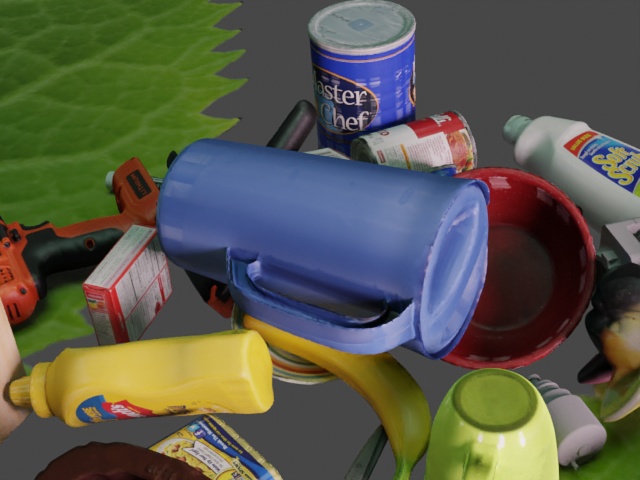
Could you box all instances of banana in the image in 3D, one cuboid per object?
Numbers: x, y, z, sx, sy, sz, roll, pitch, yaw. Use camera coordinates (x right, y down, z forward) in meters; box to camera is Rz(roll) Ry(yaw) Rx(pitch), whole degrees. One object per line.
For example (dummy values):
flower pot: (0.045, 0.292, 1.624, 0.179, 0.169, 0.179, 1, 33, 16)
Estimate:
banana: (0.022, 0.100, 0.794, 0.069, 0.037, 0.198, -21, 46, -31)

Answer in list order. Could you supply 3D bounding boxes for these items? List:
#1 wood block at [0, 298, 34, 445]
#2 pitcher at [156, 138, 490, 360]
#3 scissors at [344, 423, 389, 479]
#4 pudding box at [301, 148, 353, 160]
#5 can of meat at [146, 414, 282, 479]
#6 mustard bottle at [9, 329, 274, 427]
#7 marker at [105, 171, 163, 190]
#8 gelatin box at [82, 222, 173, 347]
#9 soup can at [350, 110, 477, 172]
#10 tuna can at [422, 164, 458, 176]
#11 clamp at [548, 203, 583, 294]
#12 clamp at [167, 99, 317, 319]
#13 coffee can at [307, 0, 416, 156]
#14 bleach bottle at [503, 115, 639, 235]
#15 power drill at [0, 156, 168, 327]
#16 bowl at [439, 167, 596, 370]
wood block: (-0.287, 0.063, 0.766, 0.091, 0.206, 0.090, 15, 42, 24)
pitcher: (-0.005, 0.001, 0.802, 0.243, 0.149, 0.145, 14, 84, 26)
scissors: (0.020, 0.201, 0.711, 0.096, 0.016, 0.201, 28, 48, 32)
pudding box: (0.026, -0.019, 0.925, 0.039, 0.090, 0.114, -17, 37, -33)
can of meat: (-0.082, 0.174, 0.724, 0.083, 0.057, 0.102, -28, 45, -30)
mustard bottle: (-0.135, 0.104, 0.786, 0.192, 0.096, 0.058, -6, 71, 8)
marker: (-0.152, -0.052, 1.046, 0.121, 0.020, 0.020, 7, 40, 16)
gelatin box: (-0.159, 0.040, 0.888, 0.030, 0.073, 0.089, 10, 41, 18)
soup can: (0.088, -0.078, 1.012, 0.102, 0.068, 0.068, -17, 40, -15)
tuna can: (0.087, -0.035, 0.946, 0.086, 0.086, 0.034, -19, 81, -17)
clamp: (0.144, 0.017, 0.911, 0.171, 0.039, 0.120, -6, 37, 8)
clamp: (-0.070, -0.030, 0.948, 0.165, 0.036, 0.210, -24, 47, 23)
coffee can: (0.044, -0.151, 1.051, 0.103, 0.140, 0.103, -3, 38, 2)
bleach bottle: (0.256, -0.051, 0.965, 0.102, 0.068, 0.251, -22, 39, -28)
power drill: (-0.240, -0.012, 0.979, 0.187, 0.057, 0.185, -23, 45, -17)
bowl: (0.139, 0.025, 0.850, 0.162, 0.055, 0.162, -4, 79, 19)
